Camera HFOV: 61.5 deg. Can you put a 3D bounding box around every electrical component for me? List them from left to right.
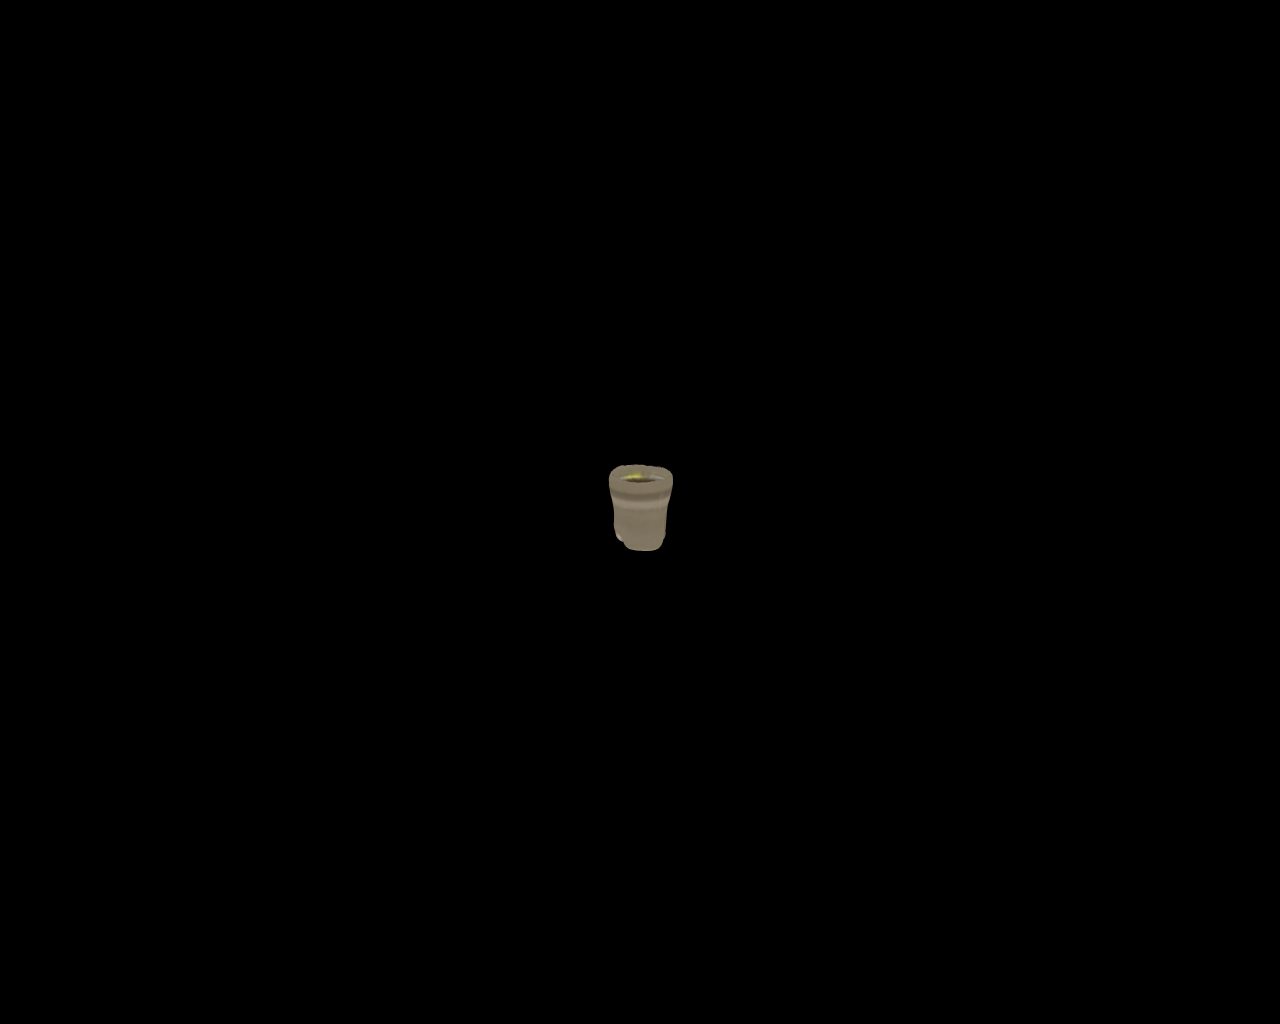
[{"bbox_3d":[0.001,-0.003,0.650,0.040,0.046,0.040,0,18,0],"label":"electrical component"}]
